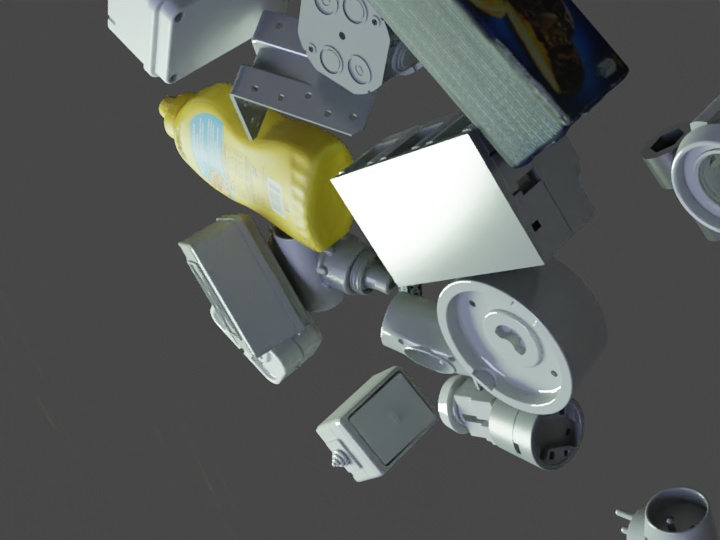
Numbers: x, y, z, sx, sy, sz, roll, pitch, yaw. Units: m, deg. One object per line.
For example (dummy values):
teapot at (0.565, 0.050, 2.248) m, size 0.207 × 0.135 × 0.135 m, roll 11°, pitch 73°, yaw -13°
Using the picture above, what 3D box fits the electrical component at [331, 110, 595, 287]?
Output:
electrical component at (0.063, -0.049, 0.676) m, size 0.089 × 0.062 × 0.150 m, roll 57°, pitch 150°, yaw -13°

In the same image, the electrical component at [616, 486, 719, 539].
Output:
electrical component at (0.217, 0.190, 0.763) m, size 0.079 × 0.043 × 0.077 m, roll 14°, pitch 135°, yaw 47°

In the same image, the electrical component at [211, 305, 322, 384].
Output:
electrical component at (-0.084, 0.049, 0.997) m, size 0.095 × 0.059 × 0.053 m, roll 46°, pitch 151°, yaw 7°

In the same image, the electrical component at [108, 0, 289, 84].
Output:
electrical component at (-0.100, -0.181, 0.694) m, size 0.057 × 0.113 × 0.078 m, roll 46°, pitch 151°, yaw 13°

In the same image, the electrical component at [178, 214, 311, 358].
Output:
electrical component at (-0.099, 0.011, 0.900) m, size 0.108 × 0.056 × 0.109 m, roll 61°, pitch 168°, yaw -10°

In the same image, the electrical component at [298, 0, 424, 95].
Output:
electrical component at (0.005, -0.149, 0.642) m, size 0.080 × 0.051 × 0.080 m, roll 28°, pitch 137°, yaw 29°

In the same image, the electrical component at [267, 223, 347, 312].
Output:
electrical component at (-0.051, -0.014, 0.895) m, size 0.079 × 0.043 × 0.077 m, roll 30°, pitch 147°, yaw 45°

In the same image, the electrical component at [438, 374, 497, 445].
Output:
electrical component at (0.095, 0.104, 0.831) m, size 0.055 × 0.048 × 0.066 m, roll 2°, pitch 127°, yaw 44°

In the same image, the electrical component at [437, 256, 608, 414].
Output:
electrical component at (0.111, 0.034, 0.707) m, size 0.108 × 0.060 × 0.108 m, roll 34°, pitch 148°, yaw 26°

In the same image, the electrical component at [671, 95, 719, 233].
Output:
electrical component at (0.185, -0.053, 0.508) m, size 0.058 × 0.057 × 0.078 m, roll 15°, pitch 136°, yaw 46°

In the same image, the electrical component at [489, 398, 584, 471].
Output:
electrical component at (0.128, 0.113, 0.786) m, size 0.047 × 0.055 × 0.055 m, roll 14°, pitch 136°, yaw 52°

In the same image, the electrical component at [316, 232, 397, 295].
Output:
electrical component at (0.000, 0.000, 0.841) m, size 0.062 × 0.048 × 0.048 m, roll 23°, pitch 142°, yaw 28°

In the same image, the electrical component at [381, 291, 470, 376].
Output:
electrical component at (0.063, 0.055, 0.810) m, size 0.077 × 0.044 × 0.079 m, roll 18°, pitch 162°, yaw 21°

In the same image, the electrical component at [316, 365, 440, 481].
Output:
electrical component at (0.013, 0.136, 0.926) m, size 0.061 × 0.096 × 0.061 m, roll 51°, pitch 151°, yaw -2°
